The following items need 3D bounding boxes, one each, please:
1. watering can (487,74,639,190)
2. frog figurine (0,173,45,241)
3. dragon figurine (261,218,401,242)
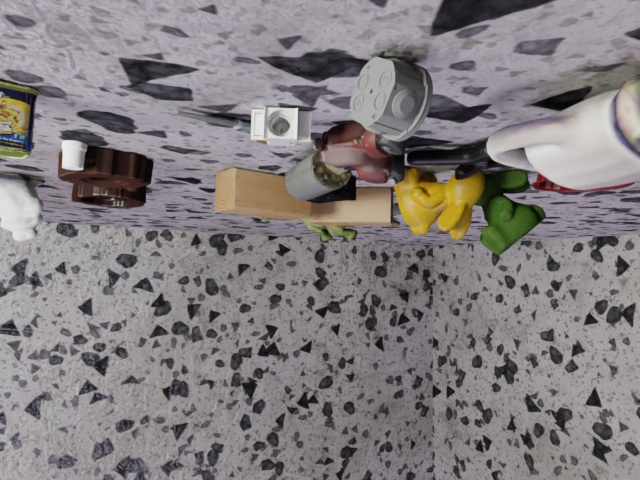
[{"bbox_3d":[0.383,-0.115,0.635,0.348,0.104,0.223,3,174,-19],"label":"watering can"},{"bbox_3d":[-0.745,-0.078,1.250,0.137,0.160,0.122,2,173,-11],"label":"frog figurine"},{"bbox_3d":[0.005,-0.076,1.506,0.409,0.123,0.241,-3,166,34],"label":"dragon figurine"}]
